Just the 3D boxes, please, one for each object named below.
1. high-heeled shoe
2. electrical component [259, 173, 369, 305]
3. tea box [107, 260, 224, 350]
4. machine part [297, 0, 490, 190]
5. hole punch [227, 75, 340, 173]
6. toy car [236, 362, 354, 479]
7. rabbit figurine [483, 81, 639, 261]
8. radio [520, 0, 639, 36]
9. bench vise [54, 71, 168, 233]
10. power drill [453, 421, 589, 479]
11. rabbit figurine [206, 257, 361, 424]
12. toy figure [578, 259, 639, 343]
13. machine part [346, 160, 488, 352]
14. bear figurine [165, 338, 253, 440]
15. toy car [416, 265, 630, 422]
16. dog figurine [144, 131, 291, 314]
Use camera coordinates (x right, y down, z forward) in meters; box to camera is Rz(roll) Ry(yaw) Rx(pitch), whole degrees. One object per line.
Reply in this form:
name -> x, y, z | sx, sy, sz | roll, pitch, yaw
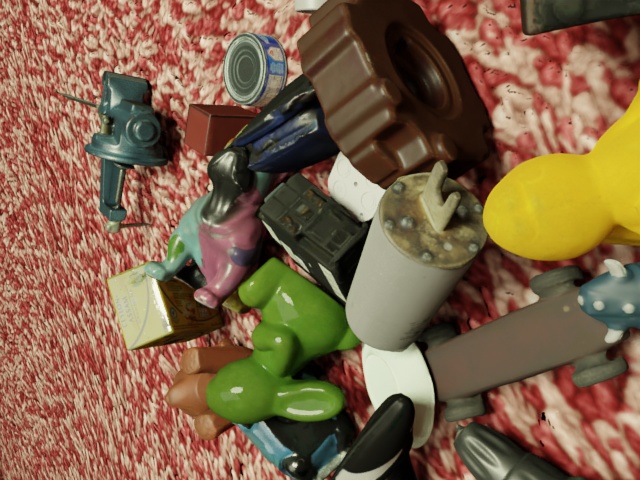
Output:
high-heeled shoe -> 0.085, 0.245, 0.502 | 0.145, 0.086, 0.248 | 32, 137, 15
electrical component -> -0.001, -0.002, 0.548 | 0.134, 0.058, 0.114 | 39, 165, 31
tea box -> -0.202, 0.088, 0.726 | 0.068, 0.169, 0.098 | -23, 78, 9
machine part -> 0.066, -0.121, 0.426 | 0.056, 0.179, 0.179 | -32, 75, 40
hole punch -> -0.011, -0.111, 0.534 | 0.142, 0.116, 0.092 | -17, 117, 45
toy car -> -0.037, 0.213, 0.646 | 0.162, 0.109, 0.103 | 46, 154, 15
rabbit figurine -> 0.186, -0.042, 0.326 | 0.173, 0.162, 0.122 | -25, 80, 22
radio -> 0.214, -0.160, 0.250 | 0.230, 0.131, 0.073 | -1, 119, 31
bench vise -> -0.316, -0.134, 0.841 | 0.224, 0.129, 0.240 | 25, 109, 40
power drill -> 0.224, 0.181, 0.382 | 0.232, 0.086, 0.207 | 48, 123, 27
rabbit figurine -> -0.042, 0.131, 0.586 | 0.159, 0.121, 0.170 | 37, 82, 6
toy figure -> 0.245, 0.040, 0.331 | 0.155, 0.057, 0.064 | 4, 82, 28
machine part -> 0.068, 0.027, 0.426 | 0.079, 0.079, 0.243 | 55, 158, 23
bear figurine -> -0.165, 0.206, 0.746 | 0.196, 0.132, 0.120 | -20, 79, 39
toy car -> 0.160, 0.091, 0.449 | 0.202, 0.053, 0.089 | -41, 59, 46
dog figurine -> -0.097, -0.026, 0.655 | 0.109, 0.191, 0.219 | 28, 88, 19
